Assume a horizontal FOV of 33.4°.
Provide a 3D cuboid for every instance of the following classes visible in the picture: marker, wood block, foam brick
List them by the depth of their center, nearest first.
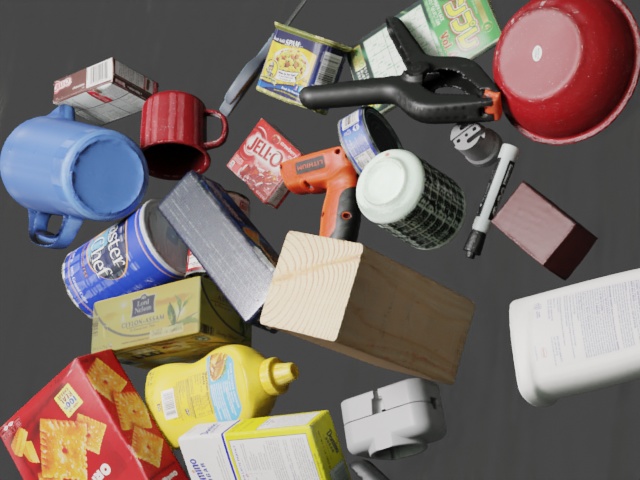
[{"bbox_3d":[0.051,0.067,1.006,0.091,0.205,0.090,11,80,39],"label":"wood block"},{"bbox_3d":[0.212,-0.009,1.012,0.051,0.052,0.078,-52,52,10],"label":"foam brick"},{"bbox_3d":[0.172,-0.038,1.075,0.020,0.020,0.121,18,85,40],"label":"marker"}]

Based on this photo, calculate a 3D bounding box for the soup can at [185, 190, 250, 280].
[{"bbox_3d":[-0.119,-0.001,1.249,0.069,0.068,0.102,-9,68,35],"label":"soup can"}]

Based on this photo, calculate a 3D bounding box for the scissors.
[{"bbox_3d":[-0.062,-0.233,1.291,0.016,0.096,0.202,35,100,-3],"label":"scissors"}]

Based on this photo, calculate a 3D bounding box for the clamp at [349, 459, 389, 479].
[{"bbox_3d":[0.082,0.286,1.011,0.172,0.039,0.120,11,82,39],"label":"clamp"}]

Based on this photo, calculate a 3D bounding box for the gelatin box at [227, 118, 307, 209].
[{"bbox_3d":[-0.061,-0.091,1.262,0.073,0.030,0.089,-52,51,10],"label":"gelatin box"}]

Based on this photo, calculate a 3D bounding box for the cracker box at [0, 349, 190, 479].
[{"bbox_3d":[-0.250,0.257,1.198,0.164,0.072,0.214,-40,75,27],"label":"cracker box"}]

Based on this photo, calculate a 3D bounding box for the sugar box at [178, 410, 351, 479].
[{"bbox_3d":[-0.058,0.233,1.110,0.177,0.048,0.093,-11,101,36],"label":"sugar box"}]

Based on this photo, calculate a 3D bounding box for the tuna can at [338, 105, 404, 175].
[{"bbox_3d":[0.057,-0.100,1.141,0.034,0.086,0.086,-30,58,24],"label":"tuna can"}]

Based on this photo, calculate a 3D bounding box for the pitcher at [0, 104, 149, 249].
[{"bbox_3d":[-0.307,-0.077,1.335,0.144,0.149,0.243,-34,22,-22],"label":"pitcher"}]

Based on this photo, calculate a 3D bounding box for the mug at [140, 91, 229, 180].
[{"bbox_3d":[-0.171,-0.134,1.330,0.117,0.093,0.081,-8,62,11],"label":"mug"}]

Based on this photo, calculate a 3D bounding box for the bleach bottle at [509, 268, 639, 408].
[{"bbox_3d":[0.292,0.072,0.917,0.251,0.068,0.102,-16,65,29],"label":"bleach bottle"}]

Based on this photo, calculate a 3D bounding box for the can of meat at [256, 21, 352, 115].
[{"bbox_3d":[-0.021,-0.201,1.248,0.102,0.057,0.084,28,103,42],"label":"can of meat"}]

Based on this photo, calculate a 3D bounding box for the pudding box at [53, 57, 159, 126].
[{"bbox_3d":[-0.288,-0.197,1.435,0.114,0.089,0.039,-12,68,33],"label":"pudding box"}]

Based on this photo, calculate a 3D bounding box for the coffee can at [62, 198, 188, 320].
[{"bbox_3d":[-0.228,0.026,1.299,0.140,0.102,0.103,-30,58,25],"label":"coffee can"}]

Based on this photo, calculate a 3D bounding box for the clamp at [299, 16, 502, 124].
[{"bbox_3d":[0.092,-0.160,1.107,0.164,0.036,0.210,-39,47,-23],"label":"clamp"}]

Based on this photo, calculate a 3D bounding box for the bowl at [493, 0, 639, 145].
[{"bbox_3d":[0.226,-0.176,1.039,0.162,0.055,0.162,-5,83,41],"label":"bowl"}]

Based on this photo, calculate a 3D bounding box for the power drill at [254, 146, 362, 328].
[{"bbox_3d":[-0.008,0.001,1.172,0.185,0.057,0.187,-12,69,35],"label":"power drill"}]

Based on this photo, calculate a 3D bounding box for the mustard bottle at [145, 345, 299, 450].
[{"bbox_3d":[-0.105,0.168,1.182,0.192,0.058,0.096,-20,72,30],"label":"mustard bottle"}]
